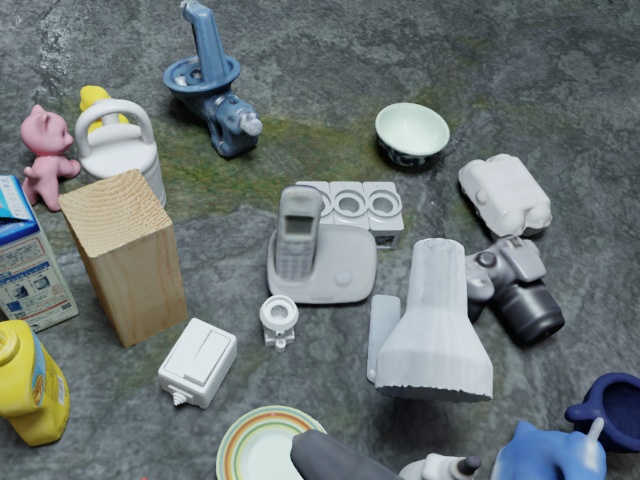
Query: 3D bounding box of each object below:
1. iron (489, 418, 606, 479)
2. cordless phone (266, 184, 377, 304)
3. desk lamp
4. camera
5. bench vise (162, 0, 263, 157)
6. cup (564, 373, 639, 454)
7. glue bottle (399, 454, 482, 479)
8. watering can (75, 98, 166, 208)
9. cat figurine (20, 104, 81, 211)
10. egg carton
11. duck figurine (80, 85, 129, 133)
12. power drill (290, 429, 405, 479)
[{"bbox_3d":[0.238,0.306,0.579,0.118,0.141,0.258,21,55,7],"label":"iron"},{"bbox_3d":[0.007,0.003,0.733,0.147,0.185,0.094,-1,55,-9],"label":"cordless phone"},{"bbox_3d":[0.115,0.109,0.656,0.118,0.213,0.203,7,54,-3],"label":"desk lamp"},{"bbox_3d":[0.257,0.071,0.773,0.143,0.101,0.136,-17,59,-19],"label":"camera"},{"bbox_3d":[-0.151,-0.252,0.869,0.207,0.220,0.122,30,56,13],"label":"bench vise"},{"bbox_3d":[0.336,0.218,0.685,0.118,0.095,0.091,0,55,-8],"label":"cup"},{"bbox_3d":[0.129,0.247,0.585,0.078,0.173,0.037,21,55,7],"label":"glue bottle"},{"bbox_3d":[-0.272,-0.115,0.769,0.101,0.194,0.172,-35,66,-28],"label":"watering can"},{"bbox_3d":[-0.388,-0.124,0.805,0.067,0.118,0.128,5,54,-5],"label":"cat figurine"},{"bbox_3d":[0.286,-0.067,0.896,0.107,0.069,0.150,-15,58,-18],"label":"egg carton"},{"bbox_3d":[-0.337,-0.192,0.881,0.078,0.086,0.104,-26,62,-24],"label":"duck figurine"},{"bbox_3d":[0.059,0.280,0.529,0.229,0.208,0.076,32,57,14],"label":"power drill"}]
